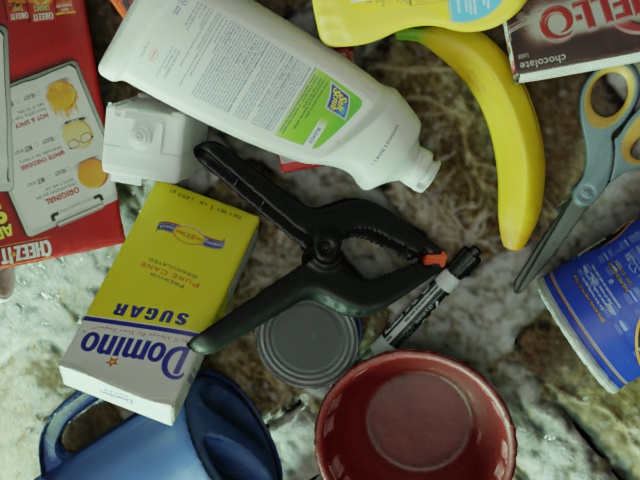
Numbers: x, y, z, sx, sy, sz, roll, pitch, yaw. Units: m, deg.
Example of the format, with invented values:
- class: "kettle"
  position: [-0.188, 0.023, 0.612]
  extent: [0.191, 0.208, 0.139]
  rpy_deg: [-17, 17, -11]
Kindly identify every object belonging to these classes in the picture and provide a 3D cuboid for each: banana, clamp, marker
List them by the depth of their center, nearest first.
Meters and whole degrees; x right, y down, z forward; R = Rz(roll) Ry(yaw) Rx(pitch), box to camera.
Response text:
- class: "banana"
  position: [0.132, -0.090, 0.816]
  extent: [0.070, 0.037, 0.198]
  rpy_deg: [-25, 97, 24]
- class: "clamp"
  position: [-0.005, 0.001, 0.826]
  extent: [0.209, 0.036, 0.164]
  rpy_deg: [-2, 76, -17]
- class: "marker"
  position: [0.087, 0.050, 0.862]
  extent: [0.020, 0.020, 0.121]
  rpy_deg: [41, 106, -1]

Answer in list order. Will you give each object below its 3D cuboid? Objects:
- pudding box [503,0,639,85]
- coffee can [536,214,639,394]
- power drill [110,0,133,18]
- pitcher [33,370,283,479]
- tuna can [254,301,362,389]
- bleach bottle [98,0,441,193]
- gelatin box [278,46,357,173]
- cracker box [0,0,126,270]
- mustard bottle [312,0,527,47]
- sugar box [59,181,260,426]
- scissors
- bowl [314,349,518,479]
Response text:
- class: "pudding box"
  position: [0.188, -0.168, 0.772]
  extent: [0.113, 0.039, 0.090]
  rpy_deg: [-11, 81, 10]
- class: "coffee can"
  position: [0.247, 0.034, 0.788]
  extent: [0.140, 0.102, 0.103]
  rpy_deg: [-35, 95, 14]
- class: "power drill"
  position: [-0.057, -0.202, 0.813]
  extent: [0.188, 0.057, 0.184]
  rpy_deg: [-34, 97, 13]
- class: "pitcher"
  position: [-0.166, 0.210, 0.887]
  extent: [0.243, 0.144, 0.149]
  rpy_deg: [-31, 60, 17]
- class: "tuna can"
  position: [-0.009, 0.077, 0.876]
  extent: [0.086, 0.033, 0.086]
  rpy_deg: [2, 103, 9]
- class: "bleach bottle"
  position: [-0.028, -0.103, 0.784]
  extent: [0.250, 0.068, 0.103]
  rpy_deg: [30, 109, -10]
- class: "gelatin box"
  position: [-0.002, -0.103, 0.838]
  extent: [0.073, 0.030, 0.089]
  rpy_deg: [-10, 101, 13]
- class: "cracker box"
  position: [-0.254, -0.088, 0.829]
  extent: [0.164, 0.072, 0.214]
  rpy_deg: [-12, 102, -22]
- class: "mustard bottle"
  position: [0.090, -0.192, 0.737]
  extent: [0.192, 0.058, 0.096]
  rpy_deg: [-4, 107, 10]
- class: "sugar box"
  position: [-0.121, 0.045, 0.829]
  extent: [0.093, 0.176, 0.048]
  rpy_deg: [20, 149, 5]
- class: "scissors"
  position: [0.197, -0.056, 0.822]
  extent: [0.202, 0.016, 0.096]
  rpy_deg: [-42, 91, 15]
- class: "bowl"
  position: [0.078, 0.158, 0.868]
  extent: [0.162, 0.055, 0.162]
  rpy_deg: [2, 103, 9]
